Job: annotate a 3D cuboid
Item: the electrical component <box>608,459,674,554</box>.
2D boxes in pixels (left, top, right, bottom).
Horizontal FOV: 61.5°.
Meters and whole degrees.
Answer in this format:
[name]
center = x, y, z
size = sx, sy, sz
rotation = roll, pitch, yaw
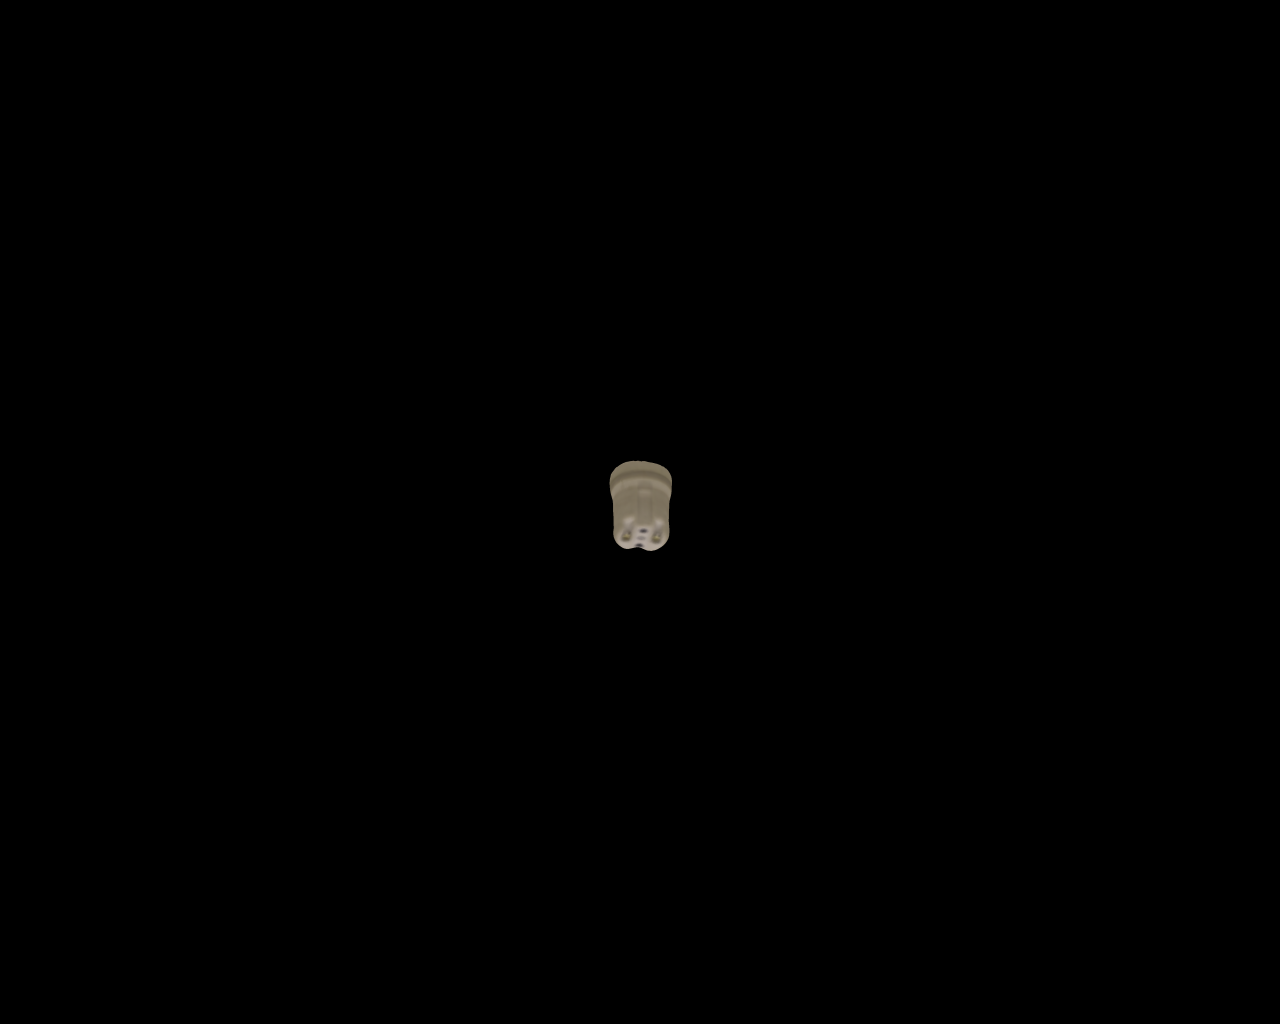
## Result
[electrical component]
center = 0.001, -0.003, 0.650
size = 0.040, 0.046, 0.040
rotation = 0, -31, 0
